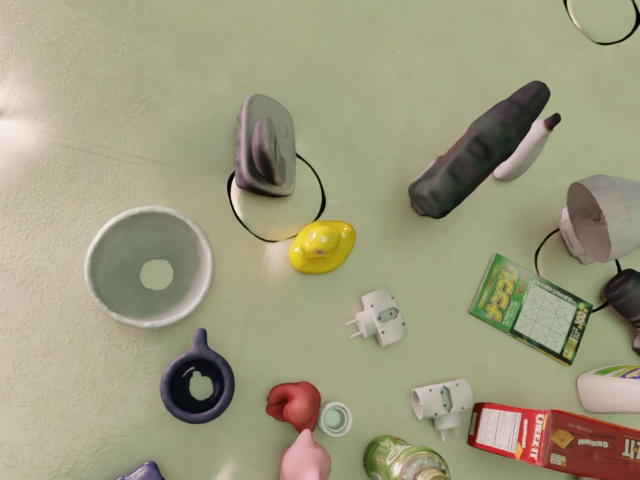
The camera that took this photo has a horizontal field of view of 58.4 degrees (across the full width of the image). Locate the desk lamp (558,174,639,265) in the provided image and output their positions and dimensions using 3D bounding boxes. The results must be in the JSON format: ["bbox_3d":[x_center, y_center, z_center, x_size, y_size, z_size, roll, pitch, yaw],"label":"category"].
[{"bbox_3d":[0.440,-0.038,0.838,0.203,0.213,0.118,-16,79,-12],"label":"desk lamp"}]

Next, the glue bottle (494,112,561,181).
[{"bbox_3d":[0.314,-0.151,0.866,0.037,0.173,0.078,4,76,-8],"label":"glue bottle"}]

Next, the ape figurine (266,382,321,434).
[{"bbox_3d":[-0.030,0.224,0.763,0.076,0.092,0.078,-27,82,-14],"label":"ape figurine"}]

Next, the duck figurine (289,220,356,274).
[{"bbox_3d":[0.008,0.003,0.825,0.105,0.086,0.077,-27,82,-14],"label":"duck figurine"}]

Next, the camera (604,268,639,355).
[{"bbox_3d":[0.522,0.095,0.878,0.137,0.100,0.143,41,74,2],"label":"camera"}]

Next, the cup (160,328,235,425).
[{"bbox_3d":[-0.158,0.178,0.753,0.092,0.095,0.118,1,77,-9],"label":"cup"}]

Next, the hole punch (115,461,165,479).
[{"bbox_3d":[-0.230,0.342,0.704,0.109,0.091,0.101,-36,84,-15],"label":"hole punch"}]

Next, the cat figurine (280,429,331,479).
[{"bbox_3d":[-0.028,0.309,0.730,0.067,0.117,0.128,28,74,-1],"label":"cat figurine"}]

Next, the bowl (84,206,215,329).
[{"bbox_3d":[-0.227,0.042,0.785,0.167,0.074,0.167,2,76,-8],"label":"bowl"}]

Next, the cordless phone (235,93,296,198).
[{"bbox_3d":[-0.072,-0.148,0.797,0.094,0.185,0.147,-2,77,-9],"label":"cordless phone"}]

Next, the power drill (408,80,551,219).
[{"bbox_3d":[0.209,-0.111,0.821,0.075,0.208,0.230,43,74,3],"label":"power drill"}]

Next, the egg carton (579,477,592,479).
[{"bbox_3d":[0.450,0.346,0.822,0.150,0.069,0.107,27,74,-2],"label":"egg carton"}]
